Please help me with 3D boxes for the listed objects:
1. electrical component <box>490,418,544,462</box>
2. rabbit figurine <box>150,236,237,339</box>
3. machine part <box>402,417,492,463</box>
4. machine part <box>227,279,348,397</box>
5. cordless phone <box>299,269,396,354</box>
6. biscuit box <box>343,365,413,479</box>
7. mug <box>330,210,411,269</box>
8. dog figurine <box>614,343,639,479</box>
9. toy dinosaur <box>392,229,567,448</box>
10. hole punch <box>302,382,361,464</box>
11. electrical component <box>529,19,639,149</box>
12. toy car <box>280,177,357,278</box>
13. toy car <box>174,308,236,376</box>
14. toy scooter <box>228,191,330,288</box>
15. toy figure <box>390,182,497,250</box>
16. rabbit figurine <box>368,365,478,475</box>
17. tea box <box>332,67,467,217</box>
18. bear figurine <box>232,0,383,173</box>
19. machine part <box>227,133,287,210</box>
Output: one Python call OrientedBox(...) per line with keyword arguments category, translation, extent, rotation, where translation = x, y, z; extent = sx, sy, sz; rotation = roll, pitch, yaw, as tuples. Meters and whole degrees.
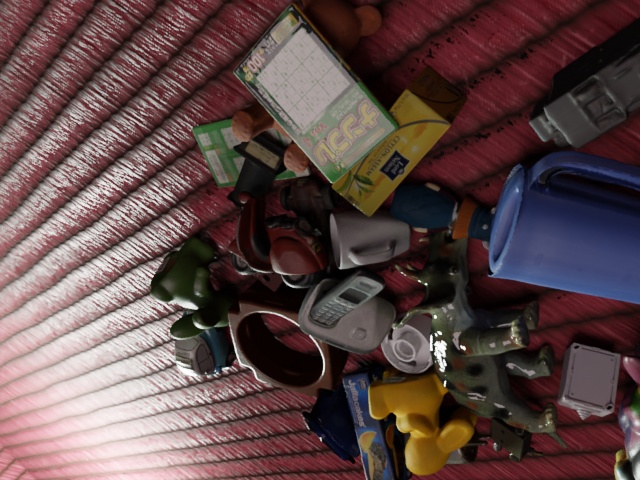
OrientedBox(category="electrical component", translation=(0.327, 0.323, 0.890), extent=(0.078, 0.045, 0.102), rotation=(25, 134, 50))
OrientedBox(category="rabbit figurine", translation=(-0.212, 0.101, 0.979), extent=(0.121, 0.159, 0.170), rotation=(-33, 117, 30))
OrientedBox(category="machine part", translation=(0.191, 0.362, 0.967), extent=(0.243, 0.079, 0.079), rotation=(-19, 111, 37))
OrientedBox(category="machine part", translation=(-0.055, 0.172, 0.966), extent=(0.201, 0.087, 0.201), rotation=(9, 124, 23))
OrientedBox(category="cordless phone", translation=(0.065, 0.096, 0.803), extent=(0.146, 0.089, 0.184), rotation=(24, 146, -17))
OrientedBox(category="biscuit box", translation=(0.100, 0.327, 0.945), extent=(0.059, 0.063, 0.202), rotation=(-21, 80, 35))
OrientedBox(category="mug", translation=(0.075, -0.003, 0.752), extent=(0.107, 0.110, 0.080), rotation=(-10, 111, -8))
OrientedBox(category="dog figurine", translation=(0.434, 0.231, 0.682), extent=(0.109, 0.191, 0.219), rotation=(3, 138, 35))
OrientedBox(category="toy dinosaur", translation=(0.230, 0.177, 0.784), extent=(0.192, 0.131, 0.404), rotation=(-5, 120, 35))
OrientedBox(category="hole punch", translation=(0.051, 0.329, 1.003), extent=(0.092, 0.116, 0.142), rotation=(-36, 101, 33))
OrientedBox(category="electrical component", translation=(0.279, -0.151, 0.536), extent=(0.058, 0.115, 0.134), rotation=(50, 129, -7))
OrientedBox(category="toy car", translation=(-0.002, -0.003, 0.839), extent=(0.089, 0.053, 0.201), rotation=(0, 120, 25))
OrientedBox(category="toy car", translation=(-0.245, 0.223, 1.097), extent=(0.109, 0.103, 0.161), rotation=(10, 128, 22))
OrientedBox(category="toy scooter", translation=(-0.070, -0.005, 0.801), extent=(0.184, 0.075, 0.135), rotation=(8, 115, 33))
OrientedBox(category="toy figure", translation=(0.172, -0.036, 0.715), extent=(0.155, 0.058, 0.064), rotation=(17, 133, 12))
OrientedBox(category="rabbit figurine", translation=(0.175, 0.297, 0.885), extent=(0.162, 0.122, 0.173), rotation=(-9, 88, 20))
OrientedBox(category="tea box", translation=(0.097, -0.120, 0.671), extent=(0.068, 0.098, 0.169), rotation=(40, 130, -1))
OrientedBox(category="bear figurine", translation=(-0.014, -0.202, 0.659), extent=(0.120, 0.132, 0.195), rotation=(33, 137, 2))
OrientedBox(category="machine part", translation=(-0.099, -0.101, 0.815), extent=(0.084, 0.039, 0.138), rotation=(26, 131, -3))
